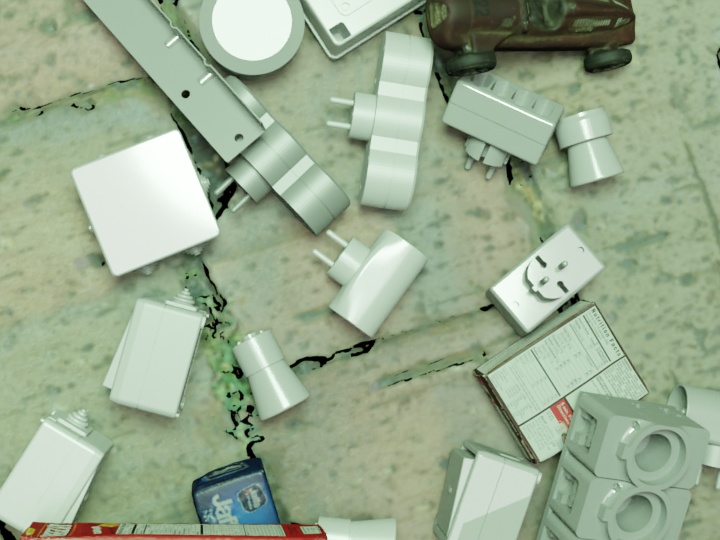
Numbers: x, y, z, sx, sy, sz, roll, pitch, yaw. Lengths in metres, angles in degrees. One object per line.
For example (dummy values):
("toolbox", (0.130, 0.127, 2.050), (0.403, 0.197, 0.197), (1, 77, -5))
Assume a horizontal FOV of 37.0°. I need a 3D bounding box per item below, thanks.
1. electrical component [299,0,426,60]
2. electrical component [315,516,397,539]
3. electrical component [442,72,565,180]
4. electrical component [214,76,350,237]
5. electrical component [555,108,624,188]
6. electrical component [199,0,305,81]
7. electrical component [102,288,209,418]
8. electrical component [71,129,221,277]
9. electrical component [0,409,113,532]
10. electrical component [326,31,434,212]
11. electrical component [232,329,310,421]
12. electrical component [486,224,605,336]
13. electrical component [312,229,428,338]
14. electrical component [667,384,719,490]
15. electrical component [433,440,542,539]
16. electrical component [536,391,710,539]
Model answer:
("electrical component", (-0.005, -0.241, 0.847), (0.109, 0.056, 0.108), (-33, 93, -5))
("electrical component", (-0.006, 0.216, 0.853), (0.065, 0.044, 0.044), (6, 89, -1))
("electrical component", (0.108, -0.108, 0.859), (0.083, 0.047, 0.075), (26, 122, 7))
("electrical component", (-0.080, -0.077, 0.841), (0.074, 0.052, 0.138), (-44, 94, -4))
("electrical component", (0.185, -0.099, 0.870), (0.045, 0.045, 0.055), (-16, 91, -5))
("electrical component", (-0.084, -0.189, 0.842), (0.080, 0.051, 0.080), (0, 90, -6))
("electrical component", (-0.155, 0.058, 0.828), (0.061, 0.062, 0.096), (15, 88, -5))
("electrical component", (-0.164, -0.051, 0.834), (0.100, 0.048, 0.099), (-22, 92, -5))
("electrical component", (-0.228, 0.152, 0.820), (0.061, 0.062, 0.096), (32, 87, -4))
("electrical component", (0.011, -0.120, 0.849), (0.074, 0.052, 0.138), (8, 90, -6))
("electrical component", (-0.073, 0.080, 0.847), (0.044, 0.044, 0.065), (-27, 87, -5))
("electrical component", (0.148, 0.006, 0.847), (0.083, 0.075, 0.047), (-39, 83, -4))
("electrical component", (0.000, 0.000, 0.852), (0.079, 0.043, 0.077), (36, 86, -4))
("electrical component", (0.292, 0.139, 0.880), (0.077, 0.043, 0.079), (12, 89, -5))
("electrical component", (0.094, 0.189, 0.851), (0.061, 0.062, 0.096), (20, 88, -5))
("electrical component", (0.203, 0.180, 0.838), (0.089, 0.062, 0.150), (11, 101, -18))
